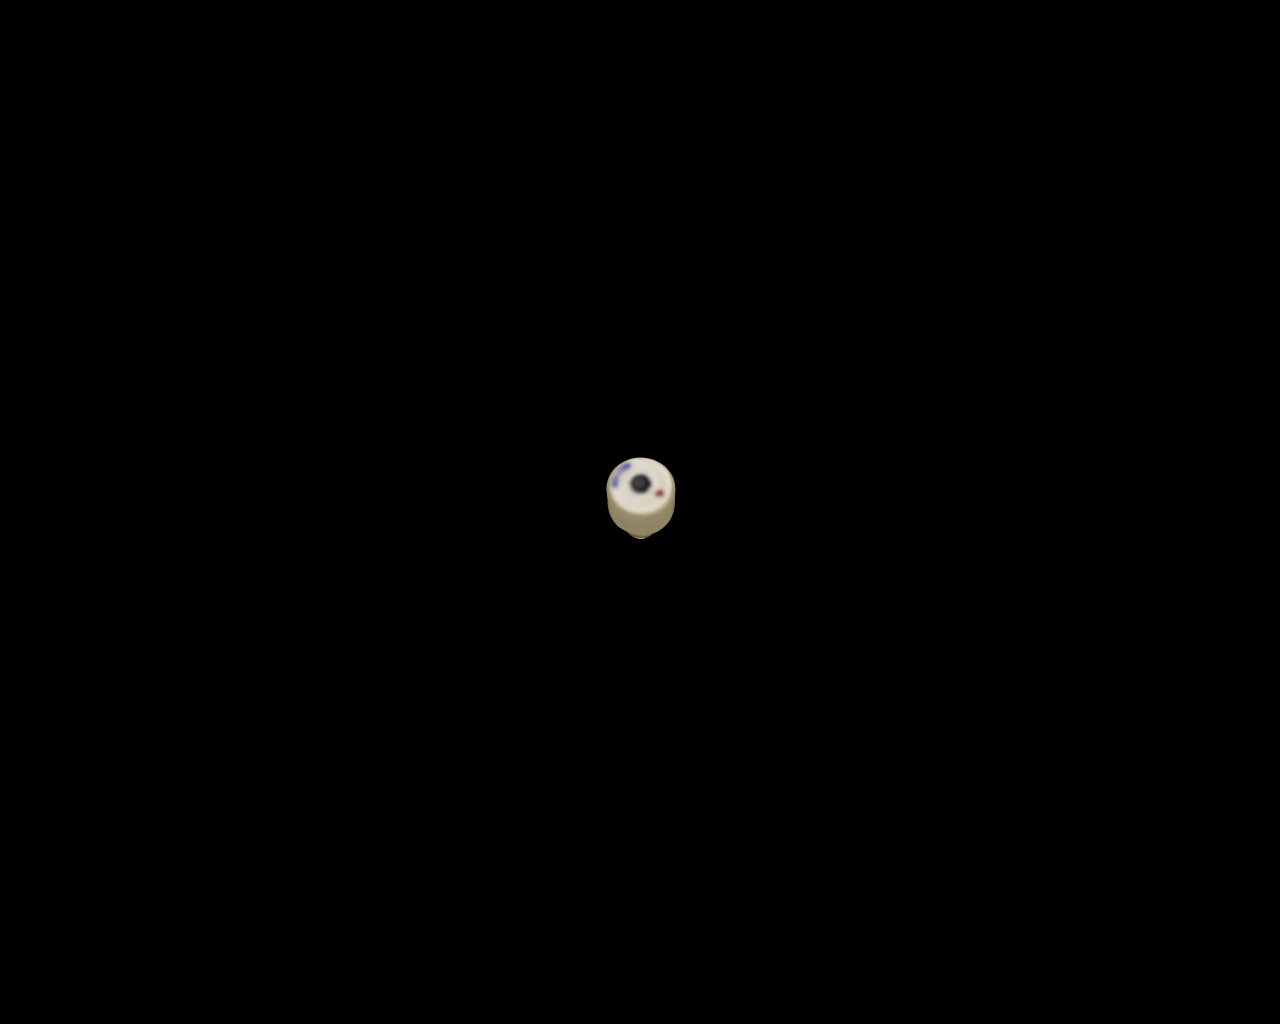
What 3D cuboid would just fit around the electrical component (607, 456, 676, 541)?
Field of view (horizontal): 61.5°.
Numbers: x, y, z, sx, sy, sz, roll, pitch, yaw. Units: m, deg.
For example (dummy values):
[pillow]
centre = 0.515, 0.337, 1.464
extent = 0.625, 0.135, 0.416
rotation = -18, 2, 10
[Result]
[electrical component]
centre = 0.001, -0.003, 0.650
extent = 0.040, 0.040, 0.078
rotation = 0, -23, 0
